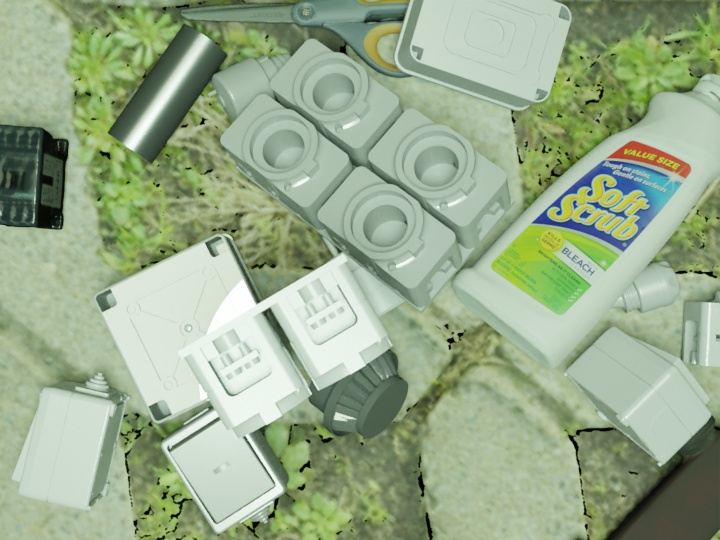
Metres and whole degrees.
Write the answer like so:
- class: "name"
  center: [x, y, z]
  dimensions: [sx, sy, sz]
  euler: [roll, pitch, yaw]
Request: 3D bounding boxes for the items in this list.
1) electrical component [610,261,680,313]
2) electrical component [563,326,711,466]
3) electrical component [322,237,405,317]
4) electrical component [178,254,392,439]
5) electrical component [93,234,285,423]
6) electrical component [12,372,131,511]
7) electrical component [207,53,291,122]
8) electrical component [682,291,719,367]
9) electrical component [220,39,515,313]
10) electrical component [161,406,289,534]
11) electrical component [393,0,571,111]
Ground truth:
- class: "electrical component"
  center: [0.210, 0.017, 0.820]
  dimensions: [0.061, 0.035, 0.035]
  euler: [-19, 89, 1]
- class: "electrical component"
  center: [0.203, 0.086, 0.792]
  dimensions: [0.061, 0.096, 0.061]
  euler: [-44, 119, -2]
- class: "electrical component"
  center: [0.000, 0.000, 0.807]
  dimensions: [0.138, 0.052, 0.073]
  euler: [-31, 89, -1]
- class: "electrical component"
  center: [-0.046, 0.048, 0.681]
  dimensions: [0.105, 0.186, 0.060]
  euler: [-31, 90, -5]
- class: "electrical component"
  center: [-0.124, 0.043, 0.801]
  dimensions: [0.109, 0.056, 0.108]
  euler: [-26, 90, -2]
- class: "electrical component"
  center: [-0.212, 0.121, 0.795]
  dimensions: [0.061, 0.061, 0.096]
  euler: [13, 89, -1]
- class: "electrical component"
  center: [-0.075, -0.143, 0.815]
  dimensions: [0.078, 0.040, 0.040]
  euler: [-30, 90, -15]
- class: "electrical component"
  center: [0.295, 0.045, 0.813]
  dimensions: [0.089, 0.050, 0.055]
  euler: [3, 89, -1]
- class: "electrical component"
  center: [0.003, -0.072, 0.769]
  dimensions: [0.186, 0.060, 0.105]
  euler: [38, 83, 20]
- class: "electrical component"
  center: [-0.096, 0.149, 0.797]
  dimensions: [0.062, 0.061, 0.096]
  euler: [-33, 90, -2]
- class: "electrical component"
  center: [0.089, -0.171, 0.800]
  dimensions: [0.113, 0.057, 0.078]
  euler: [17, 89, -12]
